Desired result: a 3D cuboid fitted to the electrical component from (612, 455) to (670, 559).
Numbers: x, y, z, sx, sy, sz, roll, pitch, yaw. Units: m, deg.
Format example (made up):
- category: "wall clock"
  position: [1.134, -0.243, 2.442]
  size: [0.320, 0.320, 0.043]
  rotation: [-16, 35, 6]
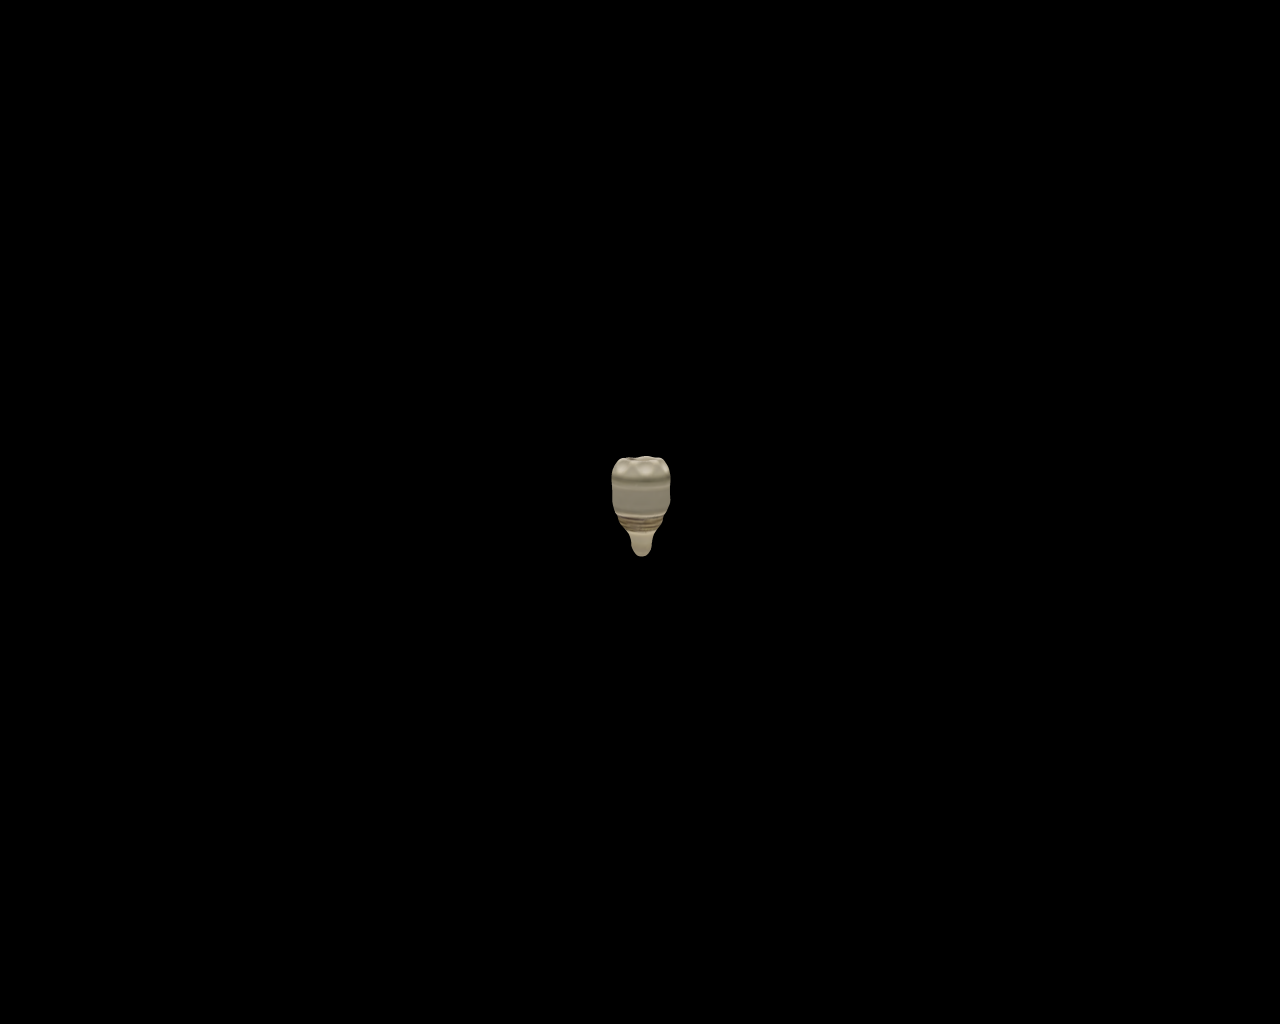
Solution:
- category: "electrical component"
  position: [0.001, -0.003, 0.650]
  size: [0.035, 0.061, 0.035]
  rotation: [0, 11, 0]
